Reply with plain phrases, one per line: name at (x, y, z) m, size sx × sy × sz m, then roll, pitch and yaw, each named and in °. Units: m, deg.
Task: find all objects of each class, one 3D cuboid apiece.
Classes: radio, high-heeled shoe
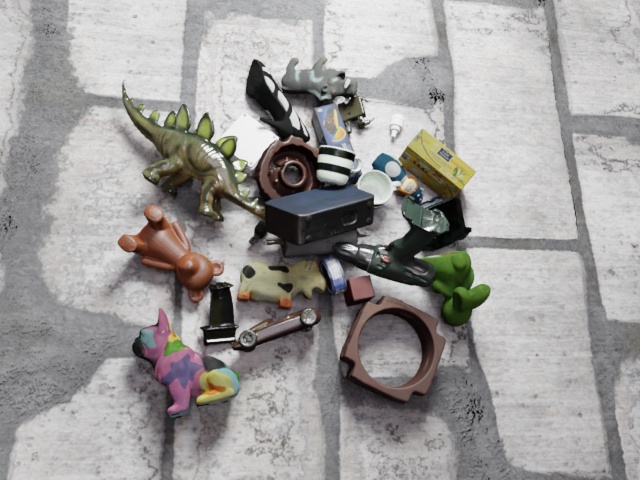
radio at (0.004, -0.060, 1.183) m, size 0.229 × 0.131 × 0.073 m, roll -18°, pitch 119°, yaw -35°
high-heeled shoe at (-0.099, -0.346, 1.336) m, size 0.145 × 0.086 × 0.249 m, roll 13°, pitch 54°, yaw -35°

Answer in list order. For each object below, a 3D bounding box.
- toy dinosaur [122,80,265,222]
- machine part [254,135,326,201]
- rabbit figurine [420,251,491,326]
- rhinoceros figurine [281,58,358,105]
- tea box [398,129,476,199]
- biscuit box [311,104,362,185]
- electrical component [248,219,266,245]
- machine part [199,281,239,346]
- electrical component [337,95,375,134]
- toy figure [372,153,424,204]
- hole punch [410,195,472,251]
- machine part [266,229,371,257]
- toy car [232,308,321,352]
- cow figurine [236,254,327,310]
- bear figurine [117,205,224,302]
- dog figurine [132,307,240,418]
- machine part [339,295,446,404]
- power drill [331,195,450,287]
toy dinosaur at (-0.298, -0.192, 1.213) m, size 0.472 × 0.105 × 0.198 m, roll 33°, pitch 85°, yaw 6°
machine part at (-0.067, -0.152, 1.258) m, size 0.179 × 0.056 × 0.179 m, roll 1°, pitch 88°, yaw -25°
rabbit figurine at (0.317, 0.114, 1.229) m, size 0.121 × 0.159 × 0.170 m, roll -10°, pitch 91°, yaw -21°
rhinoceros figurine at (-0.001, -0.390, 1.332) m, size 0.190 × 0.073 × 0.112 m, roll 7°, pitch 55°, yaw 3°
tea box at (0.284, -0.182, 1.323) m, size 0.169 × 0.098 × 0.068 m, roll 40°, pitch 73°, yaw 2°
biscuit box at (0.040, -0.230, 1.319) m, size 0.063 × 0.059 × 0.202 m, roll -16°, pitch 78°, yaw -13°
electrical component at (-0.131, -0.030, 1.234) m, size 0.021 × 0.063 × 0.094 m, roll 38°, pitch 73°, yaw 3°
machine part at (-0.217, 0.159, 1.163) m, size 0.084 × 0.039 × 0.138 m, roll 2°, pitch 92°, yaw -16°
electrical component at (0.090, -0.325, 1.365) m, size 0.078 × 0.045 × 0.102 m, roll -24°, pitch 75°, yaw 15°
toy figure at (0.195, -0.147, 1.323) m, size 0.154 × 0.058 × 0.064 m, roll 43°, pitch 112°, yaw 3°
hole punch at (0.280, -0.044, 1.298) m, size 0.142 × 0.092 × 0.115 m, roll -22°, pitch 109°, yaw -16°
machine part at (-0.003, -0.004, 1.238) m, size 0.243 × 0.079 × 0.079 m, roll -3°, pitch 75°, yaw -10°
toy car at (-0.095, 0.192, 1.163) m, size 0.202 × 0.089 × 0.053 m, roll -17°, pitch 78°, yaw -11°
cow figurine at (-0.081, 0.089, 1.200) m, size 0.195 × 0.085 × 0.127 m, roll 9°, pitch 79°, yaw -5°
bear figurine at (-0.313, 0.036, 1.157) m, size 0.196 × 0.132 × 0.120 m, roll 40°, pitch 81°, yaw 10°
dog figurine at (-0.280, 0.244, 1.113) m, size 0.192 × 0.108 × 0.219 m, roll -16°, pitch 74°, yaw -12°
machine part at (0.158, 0.241, 1.188) m, size 0.201 × 0.087 × 0.201 m, roll 25°, pitch 72°, yaw 1°
power drill at (0.161, 0.007, 1.146) m, size 0.232 × 0.207 × 0.086 m, roll 24°, pitch 37°, yaw -5°
